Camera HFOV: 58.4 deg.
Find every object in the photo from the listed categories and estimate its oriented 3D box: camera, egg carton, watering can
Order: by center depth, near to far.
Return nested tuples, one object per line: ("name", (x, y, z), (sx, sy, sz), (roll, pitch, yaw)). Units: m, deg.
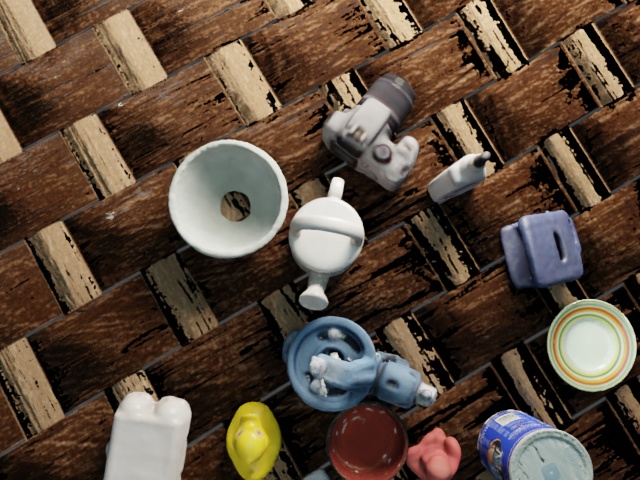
("watering can", (0.009, 0.003, 0.760), (0.101, 0.194, 0.173), (-10, 84, -2))
("egg carton", (-0.236, 0.287, 0.784), (0.107, 0.069, 0.150), (7, 83, 0))
("camera", (0.092, -0.165, 0.828), (0.143, 0.101, 0.137), (36, 84, 3))

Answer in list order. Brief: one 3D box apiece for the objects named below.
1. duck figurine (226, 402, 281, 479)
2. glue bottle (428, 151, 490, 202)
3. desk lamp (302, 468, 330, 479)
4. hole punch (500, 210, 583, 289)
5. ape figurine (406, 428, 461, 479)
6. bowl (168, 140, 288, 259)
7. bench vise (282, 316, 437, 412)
("duck figurine", (-0.093, 0.280, 0.780), (0.077, 0.086, 0.104), (-1, 83, -1))
("glue bottle", (0.201, -0.093, 0.786), (0.078, 0.173, 0.037), (-26, 84, -4))
("desk lamp", (0.015, 0.420, 0.702), (0.118, 0.213, 0.203), (-34, 85, -5))
("hole punch", (0.324, 0.011, 0.819), (0.101, 0.091, 0.109), (-13, 84, -3))
("ape figurine", (0.157, 0.304, 0.780), (0.078, 0.092, 0.076), (2, 83, -1))
("bowl", (-0.127, -0.053, 0.823), (0.167, 0.074, 0.167), (0, 83, -1))
("bench vise", (0.052, 0.159, 0.730), (0.207, 0.219, 0.121), (1, 83, -1))
